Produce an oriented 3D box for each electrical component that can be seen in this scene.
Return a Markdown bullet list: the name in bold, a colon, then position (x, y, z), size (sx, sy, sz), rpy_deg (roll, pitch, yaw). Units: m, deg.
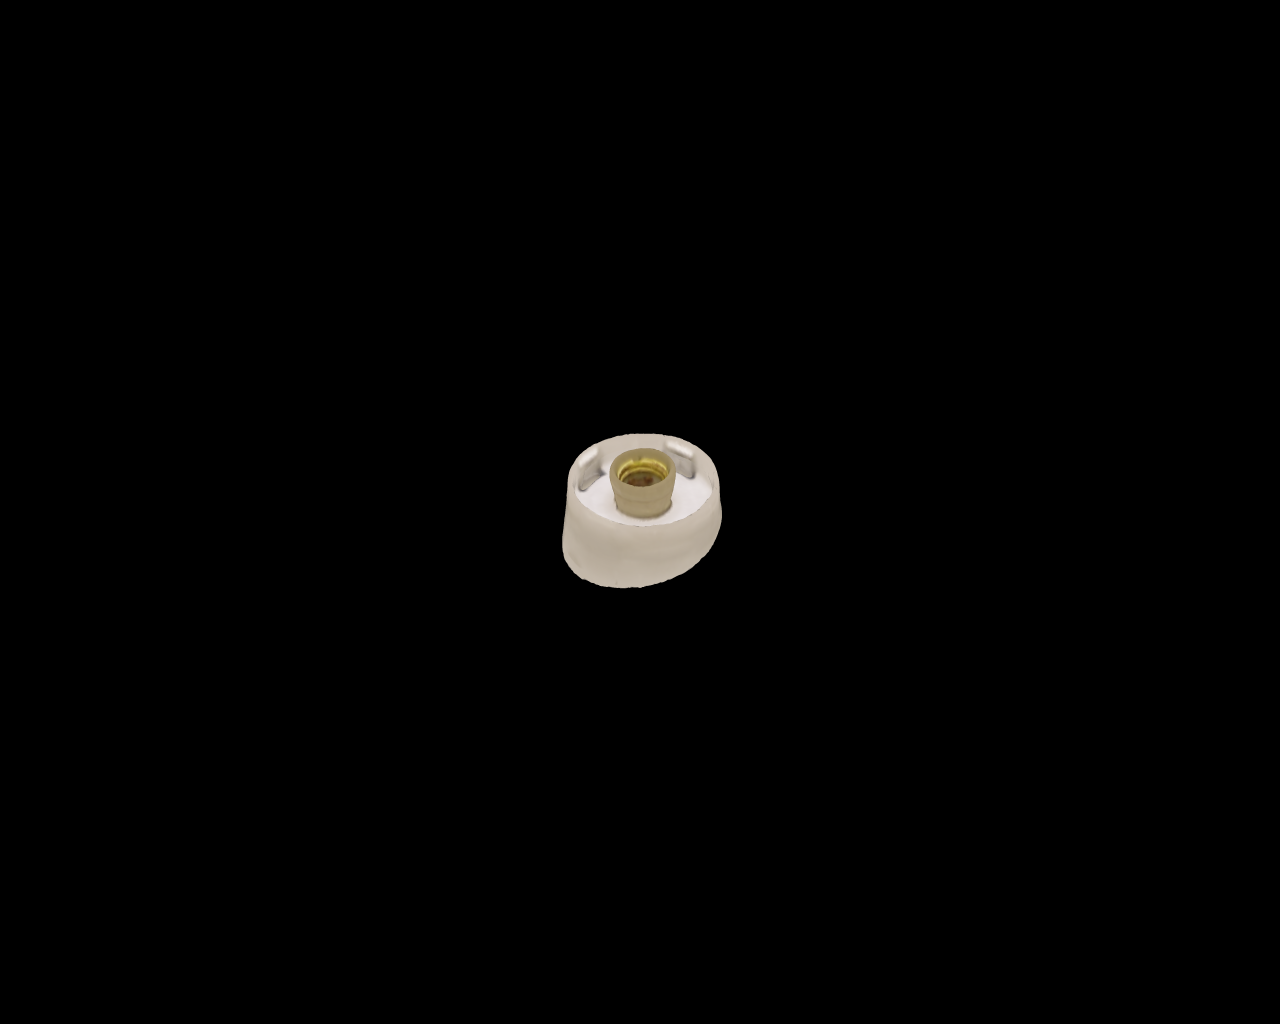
- **electrical component**: position (0.001, -0.003, 0.650), size (0.099, 0.064, 0.099), rpy_deg (0, 40, 0)
